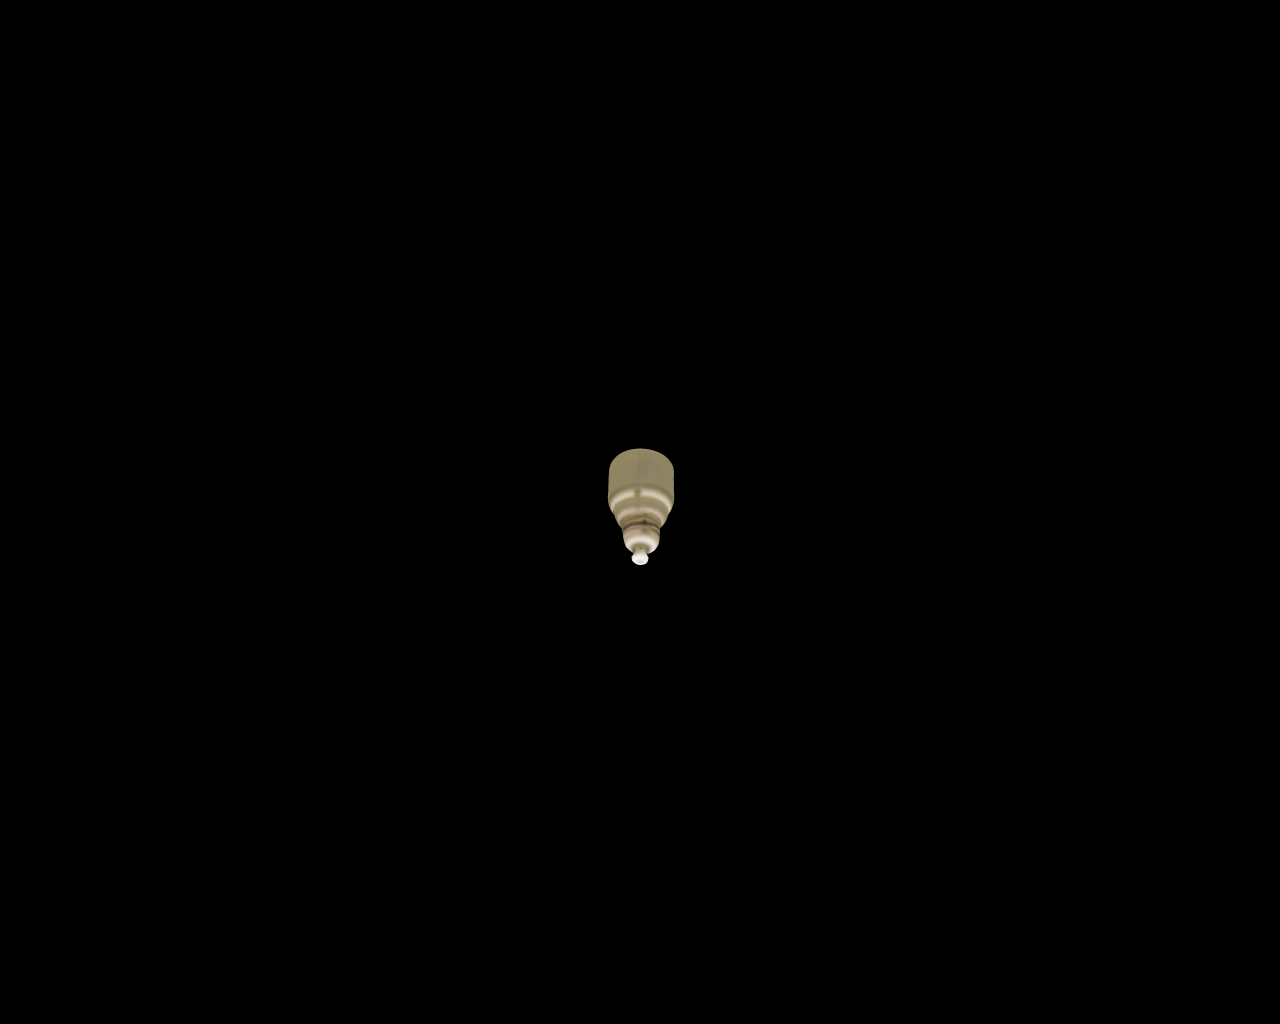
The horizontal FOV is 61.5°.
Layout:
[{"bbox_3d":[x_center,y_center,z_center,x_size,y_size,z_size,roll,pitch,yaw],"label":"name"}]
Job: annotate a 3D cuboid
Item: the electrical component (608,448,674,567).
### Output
[{"bbox_3d":[0.001,-0.003,0.650,0.040,0.078,0.040,0,-36,0],"label":"electrical component"}]
